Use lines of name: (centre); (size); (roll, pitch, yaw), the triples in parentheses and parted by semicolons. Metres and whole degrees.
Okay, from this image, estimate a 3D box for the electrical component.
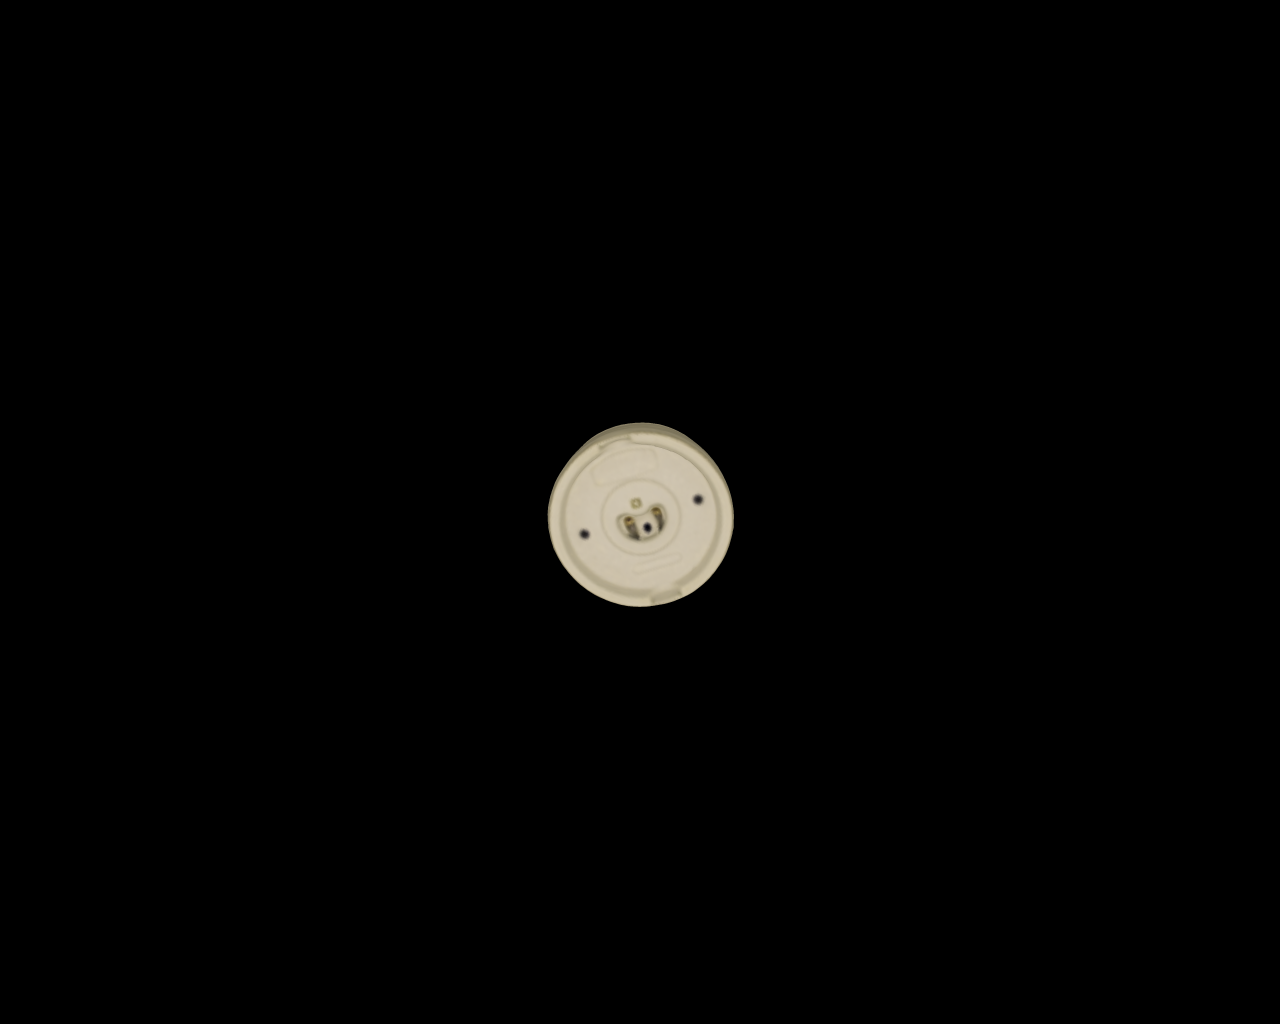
electrical component: (0.001, -0.003, 0.650); (0.108, 0.108, 0.060); (0, 16, 0)
